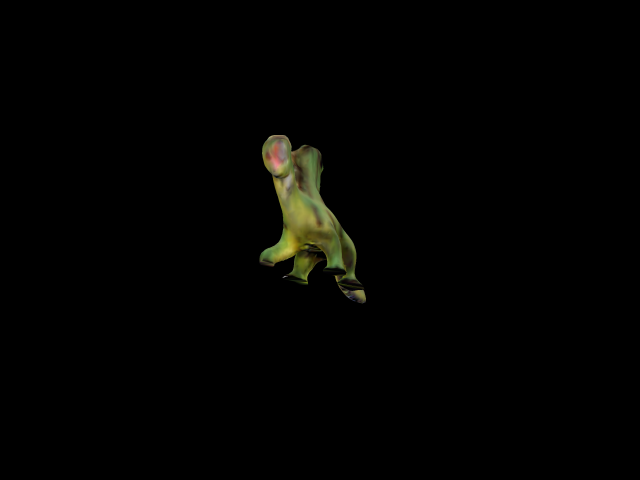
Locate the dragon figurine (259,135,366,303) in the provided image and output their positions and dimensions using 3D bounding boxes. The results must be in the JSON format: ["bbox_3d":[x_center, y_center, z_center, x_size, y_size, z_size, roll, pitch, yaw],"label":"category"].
[{"bbox_3d":[0.003,-0.043,0.850,0.122,0.247,0.405,-7,-20,19],"label":"dragon figurine"}]
